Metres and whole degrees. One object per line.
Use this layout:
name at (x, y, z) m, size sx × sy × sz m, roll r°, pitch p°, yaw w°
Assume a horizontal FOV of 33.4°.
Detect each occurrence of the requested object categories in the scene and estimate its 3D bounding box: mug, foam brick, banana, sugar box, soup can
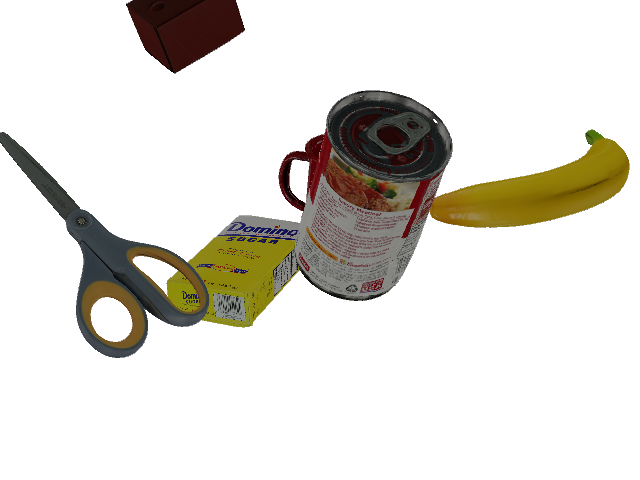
mug at (0.017, -0.044, 0.946) m, size 0.117 × 0.081 × 0.093 m, roll 13°, pitch 27°, yaw 14°
foam brick at (-0.113, -0.190, 0.907) m, size 0.078 × 0.051 × 0.053 m, roll -35°, pitch 48°, yaw -16°
banana at (0.170, -0.040, 0.787) m, size 0.197 × 0.037 × 0.070 m, roll -21°, pitch 23°, yaw -36°
sugar box at (-0.081, 0.028, 1.134) m, size 0.093 × 0.048 × 0.176 m, roll 9°, pitch 29°, yaw 18°
soup can at (0.027, -0.023, 0.593) m, size 0.068 × 0.068 × 0.102 m, roll 0°, pitch -41°, yaw -15°

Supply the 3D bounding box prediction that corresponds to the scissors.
scissors at (-0.169, 0.006, 0.726) m, size 0.202 × 0.096 × 0.016 m, roll 32°, pitch -33°, yaw 9°
